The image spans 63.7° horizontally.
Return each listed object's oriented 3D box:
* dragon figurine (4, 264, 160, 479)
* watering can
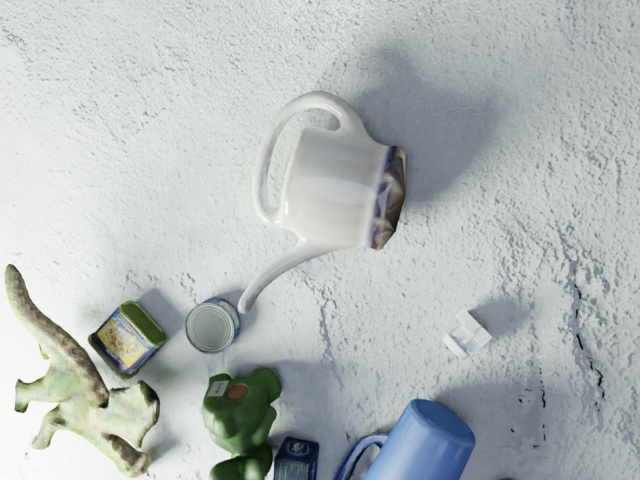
[{"bbox_3d":[-0.355,0.230,0.815,0.243,0.402,0.124,4,28,15],"label":"dragon figurine"},{"bbox_3d":[0.002,-0.038,0.755,0.224,0.345,0.104,13,7,8],"label":"watering can"}]
